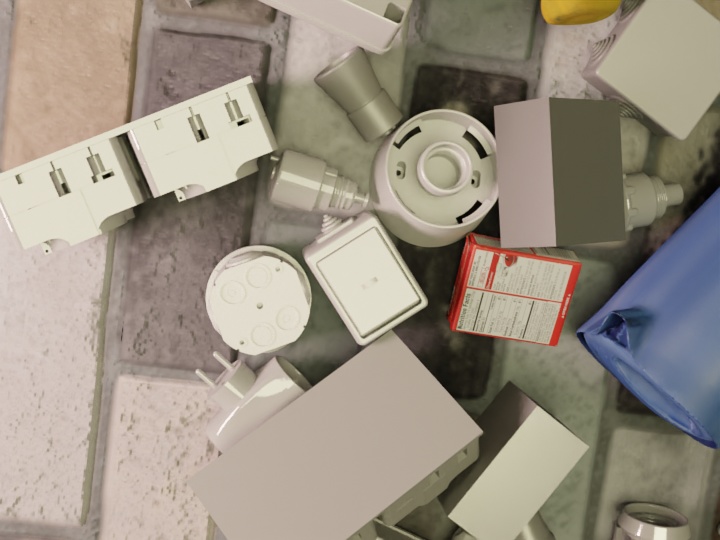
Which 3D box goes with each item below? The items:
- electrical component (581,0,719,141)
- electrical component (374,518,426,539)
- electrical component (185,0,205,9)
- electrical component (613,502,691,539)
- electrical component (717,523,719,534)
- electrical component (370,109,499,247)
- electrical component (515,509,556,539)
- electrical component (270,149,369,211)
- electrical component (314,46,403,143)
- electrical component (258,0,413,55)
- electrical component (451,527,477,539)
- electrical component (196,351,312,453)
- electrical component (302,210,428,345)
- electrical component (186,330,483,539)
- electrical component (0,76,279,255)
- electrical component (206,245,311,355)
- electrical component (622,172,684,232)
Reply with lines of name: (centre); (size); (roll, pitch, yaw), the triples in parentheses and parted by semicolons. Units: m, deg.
electrical component: (0.230, -0.158, 0.820); (0.100, 0.048, 0.099); (35, 92, -9)
electrical component: (-0.005, 0.249, 0.840); (0.109, 0.056, 0.108); (27, 93, -9)
electrical component: (-0.132, -0.237, 0.768); (0.056, 0.050, 0.089); (-35, 99, -1)
electrical component: (0.233, 0.223, 0.864); (0.078, 0.058, 0.057); (5, 99, -7)
electrical component: (0.358, 0.205, 0.880); (0.100, 0.048, 0.099); (30, 93, -9)
electrical component: (0.059, -0.070, 0.816); (0.099, 0.064, 0.099); (1, 83, -8)
electrical component: (0.132, 0.208, 0.859); (0.040, 0.040, 0.046); (-23, 94, -3)
electrical component: (-0.032, -0.063, 0.806); (0.078, 0.040, 0.040); (16, 95, -9)
electrical component: (0.002, -0.128, 0.802); (0.044, 0.044, 0.065); (-37, 104, -1)
electrical component: (-0.008, -0.227, 0.765); (0.109, 0.056, 0.108); (23, 74, -8)
electrical component: (0.084, 0.238, 0.855); (0.043, 0.043, 0.062); (26, 95, -9)
electrical component: (-0.088, 0.095, 0.814); (0.077, 0.044, 0.079); (-45, 103, 5)
electrical component: (0.000, 0.000, 0.807); (0.062, 0.061, 0.096); (-32, 99, -2)
electrical component: (-0.015, 0.146, 0.787); (0.186, 0.060, 0.105); (-36, 63, -13)
electrical component: (-0.153, -0.071, 0.758); (0.186, 0.105, 0.060); (-22, 99, -3)
electrical component: (-0.076, 0.023, 0.806); (0.080, 0.051, 0.080); (-1, 97, -6)
electrical component: (0.219, -0.055, 0.835); (0.062, 0.048, 0.048); (-9, 98, -13)
